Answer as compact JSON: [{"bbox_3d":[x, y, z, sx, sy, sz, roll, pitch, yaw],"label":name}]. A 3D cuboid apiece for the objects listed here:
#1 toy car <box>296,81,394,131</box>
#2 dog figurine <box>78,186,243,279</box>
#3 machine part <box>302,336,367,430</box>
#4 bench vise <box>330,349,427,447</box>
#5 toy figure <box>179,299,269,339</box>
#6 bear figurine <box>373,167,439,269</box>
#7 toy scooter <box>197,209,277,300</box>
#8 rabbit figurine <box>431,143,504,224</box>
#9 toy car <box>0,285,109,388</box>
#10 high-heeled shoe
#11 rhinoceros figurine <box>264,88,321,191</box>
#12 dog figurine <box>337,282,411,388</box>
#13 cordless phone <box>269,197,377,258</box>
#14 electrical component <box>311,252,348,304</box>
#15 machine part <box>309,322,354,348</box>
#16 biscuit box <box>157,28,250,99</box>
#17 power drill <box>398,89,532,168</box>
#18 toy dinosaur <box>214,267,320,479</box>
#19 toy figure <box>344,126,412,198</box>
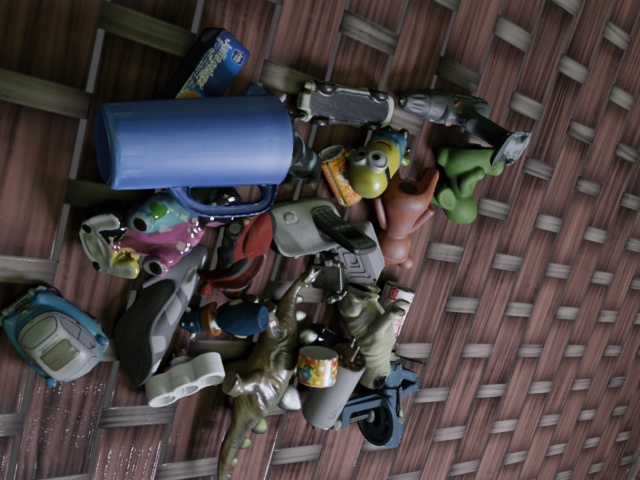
[{"bbox_3d":[0.046,-0.237,0.955,0.202,0.056,0.073,-2,114,-32],"label":"toy car"},{"bbox_3d":[-0.228,-0.037,0.820,0.219,0.192,0.108,-49,133,-54],"label":"dog figurine"},{"bbox_3d":[0.026,0.289,1.061,0.079,0.079,0.243,3,123,-35],"label":"machine part"},{"bbox_3d":[0.119,0.358,1.184,0.240,0.129,0.223,-1,105,-38],"label":"bench vise"},{"bbox_3d":[-0.165,0.135,0.914,0.057,0.155,0.064,45,44,-66],"label":"toy figure"},{"bbox_3d":[0.160,-0.044,1.079,0.195,0.120,0.132,97,7,-46],"label":"bear figurine"},{"bbox_3d":[-0.142,0.030,0.877,0.135,0.075,0.183,-25,141,-58],"label":"toy scooter"},{"bbox_3d":[0.296,-0.111,1.128,0.159,0.121,0.170,-8,109,-25],"label":"rabbit figurine"},{"bbox_3d":[-0.377,0.147,0.779,0.109,0.103,0.161,-40,127,-17],"label":"toy car"},{"bbox_3d":[-0.255,0.119,0.892,0.145,0.086,0.248,-36,150,-55],"label":"high-heeled shoe"},{"bbox_3d":[-0.055,-0.163,0.887,0.190,0.073,0.112,51,54,-43],"label":"rhinoceros figurine"},{"bbox_3d":[0.080,0.192,1.089,0.121,0.173,0.190,-2,117,-64],"label":"dog figurine"},{"bbox_3d":[-0.002,-0.003,0.926,0.146,0.184,0.088,-12,118,-31],"label":"cordless phone"},{"bbox_3d":[0.019,0.069,1.028,0.045,0.078,0.102,-53,150,-63],"label":"electrical component"},{"bbox_3d":[0.021,0.221,1.117,0.084,0.039,0.138,-45,127,-6],"label":"machine part"},{"bbox_3d":[-0.189,-0.218,0.797,0.059,0.063,0.202,36,86,-39],"label":"biscuit box"},{"bbox_3d":[0.284,-0.221,1.034,0.232,0.208,0.086,-10,129,-42],"label":"power drill"},{"bbox_3d":[-0.110,0.261,1.000,0.198,0.105,0.471,30,90,-39],"label":"toy dinosaur"},{"bbox_3d":[0.113,-0.146,0.984,0.180,0.082,0.089,-50,126,-49],"label":"toy figure"}]
